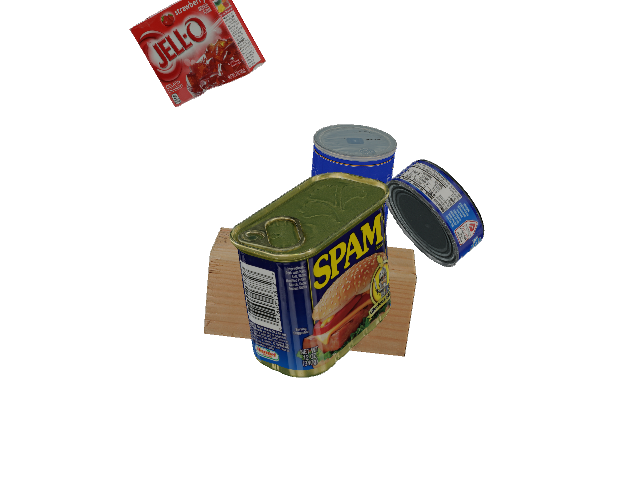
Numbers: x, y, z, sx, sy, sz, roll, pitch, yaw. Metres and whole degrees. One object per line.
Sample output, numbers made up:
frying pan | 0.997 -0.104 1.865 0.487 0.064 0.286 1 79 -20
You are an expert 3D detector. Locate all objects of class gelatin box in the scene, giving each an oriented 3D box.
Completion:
gelatin box | -0.098 -0.154 0.843 0.089 0.073 0.030 -16 20 38

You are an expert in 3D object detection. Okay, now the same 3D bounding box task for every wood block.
wood block | -0.010 0.052 1.105 0.206 0.091 0.090 7 19 1

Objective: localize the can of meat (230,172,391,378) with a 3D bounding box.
can of meat | -0.001 0.019 0.627 0.058 0.084 0.101 15 34 34

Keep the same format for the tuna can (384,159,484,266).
tuna can | 0.091 -0.023 0.858 0.033 0.086 0.086 -39 11 -15

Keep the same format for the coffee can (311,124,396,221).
coffee can | 0.037 -0.062 1.336 0.103 0.140 0.103 4 27 -2
